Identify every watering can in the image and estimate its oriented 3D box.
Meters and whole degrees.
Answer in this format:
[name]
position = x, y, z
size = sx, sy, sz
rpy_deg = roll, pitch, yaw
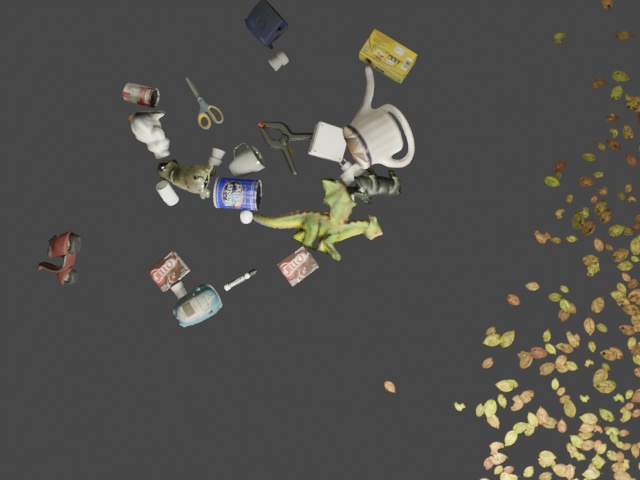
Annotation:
[watering can]
position = 0.168, -0.379, 1.673
size = 0.226, 0.103, 0.347
rpy_deg = -30, 91, -17

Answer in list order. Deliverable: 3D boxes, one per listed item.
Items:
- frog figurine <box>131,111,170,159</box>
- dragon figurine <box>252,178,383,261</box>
[frog figurine]
position = -0.568, -0.351, 1.727
size = 0.137, 0.123, 0.159
rpy_deg = 4, 98, 36
[dragon figurine]
position = 0.005, -0.084, 1.660
size = 0.410, 0.122, 0.242
rpy_deg = 26, 95, 2
